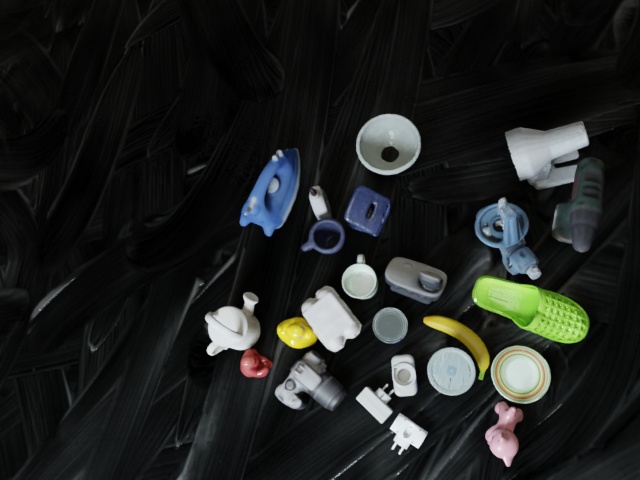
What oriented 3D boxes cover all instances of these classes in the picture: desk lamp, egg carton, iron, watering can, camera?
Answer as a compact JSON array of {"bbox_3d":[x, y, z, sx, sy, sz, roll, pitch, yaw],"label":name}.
[{"bbox_3d":[0.534,-0.203,1.351,0.203,0.214,0.118,-13,74,7],"label":"desk lamp"},{"bbox_3d":[0.026,0.195,1.417,0.107,0.069,0.150,-39,73,-1],"label":"egg carton"},{"bbox_3d":[-0.127,-0.150,1.492,0.118,0.141,0.258,20,81,14],"label":"iron"},{"bbox_3d":[-0.216,0.204,1.393,0.100,0.194,0.173,15,79,14],"label":"watering can"},{"bbox_3d":[-0.016,0.356,1.369,0.136,0.101,0.143,37,85,16],"label":"camera"}]

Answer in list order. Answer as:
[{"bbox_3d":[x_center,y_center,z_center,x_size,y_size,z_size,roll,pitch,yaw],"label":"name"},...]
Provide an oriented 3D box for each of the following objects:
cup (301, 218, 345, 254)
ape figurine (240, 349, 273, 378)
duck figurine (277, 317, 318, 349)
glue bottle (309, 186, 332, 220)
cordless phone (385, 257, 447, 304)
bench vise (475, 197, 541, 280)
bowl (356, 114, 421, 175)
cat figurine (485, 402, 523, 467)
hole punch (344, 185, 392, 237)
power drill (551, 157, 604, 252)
[{"bbox_3d":[0.013,0.005,1.453,0.117,0.095,0.091,-28,73,2],"label":"cup"},{"bbox_3d":[-0.167,0.305,1.413,0.076,0.092,0.078,-23,73,4],"label":"ape figurine"},{"bbox_3d":[-0.060,0.227,1.416,0.104,0.086,0.077,10,78,12],"label":"duck figurine"},{"bbox_3d":[-0.005,-0.102,1.442,0.037,0.173,0.078,-13,74,7],"label":"glue bottle"},{"bbox_3d":[0.225,0.083,1.350,0.147,0.185,0.094,16,80,14],"label":"cordless phone"},{"bbox_3d":[0.449,-0.017,1.316,0.207,0.220,0.121,41,86,17],"label":"bench vise"},{"bbox_3d":[0.180,-0.239,1.495,0.167,0.075,0.167,-2,76,10],"label":"bowl"},{"bbox_3d":[0.411,0.427,1.267,0.067,0.118,0.128,19,80,14],"label":"cat figurine"},{"bbox_3d":[0.124,-0.075,1.456,0.101,0.091,0.109,21,81,14],"label":"hole punch"},{"bbox_3d":[0.592,-0.062,1.308,0.075,0.208,0.230,11,78,13],"label":"power drill"}]
